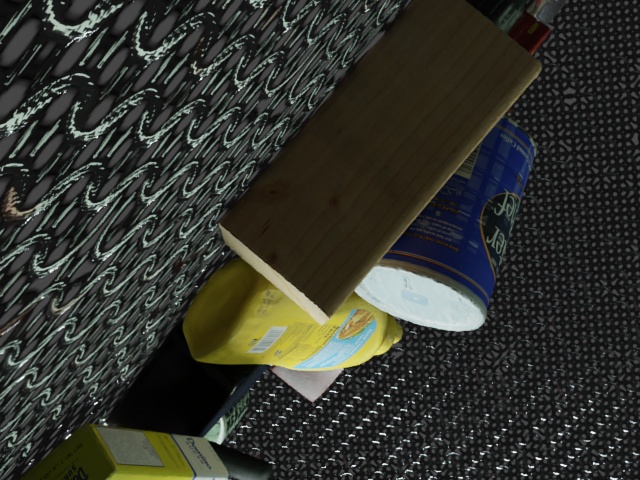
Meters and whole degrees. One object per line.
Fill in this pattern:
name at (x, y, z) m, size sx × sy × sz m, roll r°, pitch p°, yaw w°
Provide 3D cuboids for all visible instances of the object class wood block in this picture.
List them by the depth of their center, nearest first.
wood block at (0.037, -0.053, 0.689) m, size 0.206 × 0.090 × 0.091 m, roll -49°, pitch 177°, yaw -7°

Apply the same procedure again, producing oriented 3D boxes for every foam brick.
foam brick at (0.001, 0.104, 0.988) m, size 0.051 × 0.053 × 0.078 m, roll -49°, pitch 178°, yaw -41°

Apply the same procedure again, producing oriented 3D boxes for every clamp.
clamp at (-0.127, 0.167, 0.953) m, size 0.171 × 0.120 × 0.039 m, roll 9°, pitch 130°, yaw -44°

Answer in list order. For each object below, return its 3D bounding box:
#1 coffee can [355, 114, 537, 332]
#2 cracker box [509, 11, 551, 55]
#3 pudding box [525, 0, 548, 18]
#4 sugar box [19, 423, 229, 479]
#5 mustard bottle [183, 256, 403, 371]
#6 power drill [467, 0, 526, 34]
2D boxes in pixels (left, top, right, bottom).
coffee can at (0.091, -0.018, 0.782) m, size 0.103 × 0.103 × 0.140 m, roll 120°, pitch -8°, yaw -70°
cracker box at (0.135, -0.138, 1.138) m, size 0.164 × 0.072 × 0.214 m, roll -48°, pitch 175°, yaw -30°
pudding box at (0.224, -0.265, 1.155) m, size 0.090 × 0.039 × 0.113 m, roll -49°, pitch 176°, yaw -12°
sugar box at (-0.140, 0.178, 0.750) m, size 0.093 × 0.048 × 0.176 m, roll -41°, pitch 155°, yaw 8°
mustard bottle at (-0.005, 0.063, 0.825) m, size 0.191 × 0.058 × 0.096 m, roll 12°, pitch 131°, yaw -43°
power drill at (0.111, -0.144, 0.907) m, size 0.185 × 0.057 × 0.187 m, roll -47°, pitch 174°, yaw 18°
